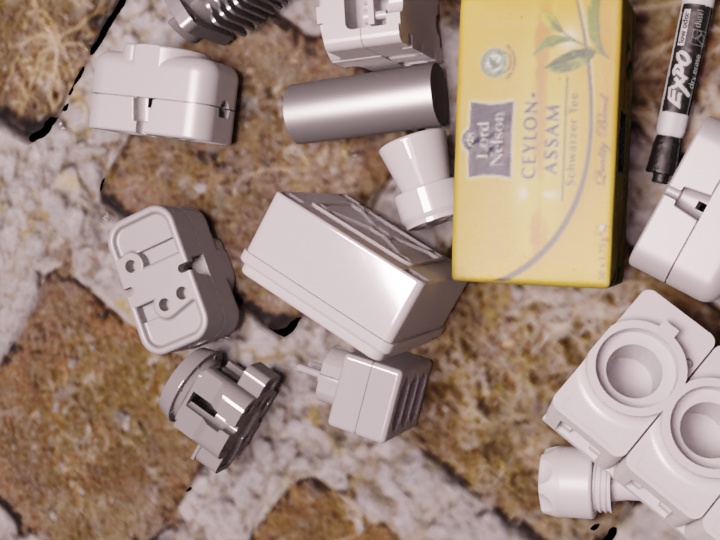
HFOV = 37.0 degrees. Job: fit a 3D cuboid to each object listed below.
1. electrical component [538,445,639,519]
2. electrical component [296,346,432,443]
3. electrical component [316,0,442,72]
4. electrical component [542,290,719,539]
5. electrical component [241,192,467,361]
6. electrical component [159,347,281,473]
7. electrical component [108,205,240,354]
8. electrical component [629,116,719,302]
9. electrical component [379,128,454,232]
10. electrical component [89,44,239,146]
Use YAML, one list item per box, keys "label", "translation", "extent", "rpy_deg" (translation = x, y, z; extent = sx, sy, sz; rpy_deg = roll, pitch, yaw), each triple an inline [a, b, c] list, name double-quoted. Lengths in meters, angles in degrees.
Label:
- label: "electrical component"
  translation: [0.141, 0.129, 0.652]
  extent: [0.062, 0.043, 0.043]
  rpy_deg: [-1, 91, 20]
- label: "electrical component"
  translation: [-0.003, 0.072, 0.692]
  extent: [0.077, 0.066, 0.047]
  rpy_deg: [17, 97, 20]
- label: "electrical component"
  translation: [0.011, -0.155, 0.668]
  extent: [0.056, 0.089, 0.050]
  rpy_deg: [-3, 90, 21]
- label: "electrical component"
  translation: [0.191, 0.094, 0.604]
  extent: [0.150, 0.061, 0.089]
  rpy_deg: [40, 78, 15]
- label: "electrical component"
  translation: [0.000, 0.000, 0.665]
  extent: [0.109, 0.109, 0.056]
  rpy_deg: [32, 104, 17]
- label: "electrical component"
  translation: [-0.099, 0.090, 0.734]
  extent: [0.057, 0.058, 0.078]
  rpy_deg: [33, 102, 14]
- label: "electrical component"
  translation: [-0.125, 0.006, 0.740]
  extent: [0.054, 0.059, 0.095]
  rpy_deg: [-23, 83, 20]
- label: "electrical component"
  translation: [0.205, -0.032, 0.617]
  extent: [0.059, 0.054, 0.095]
  rpy_deg: [30, 101, 18]
- label: "electrical component"
  translation: [0.041, -0.057, 0.683]
  extent: [0.045, 0.045, 0.055]
  rpy_deg: [-19, 85, 20]
- label: "electrical component"
  translation: [-0.135, -0.121, 0.743]
  extent: [0.095, 0.054, 0.059]
  rpy_deg: [9, 94, 20]
